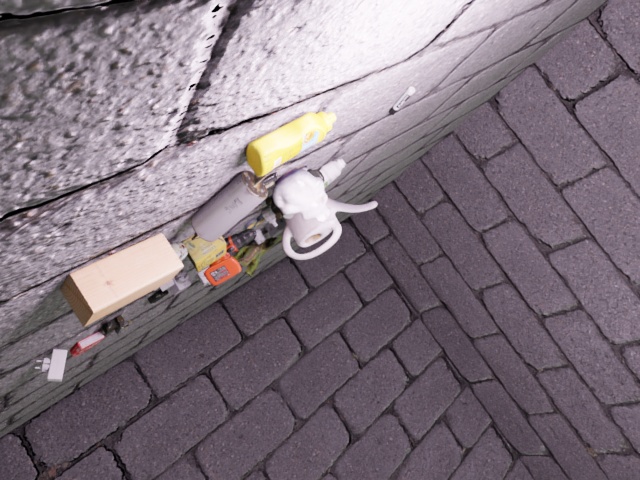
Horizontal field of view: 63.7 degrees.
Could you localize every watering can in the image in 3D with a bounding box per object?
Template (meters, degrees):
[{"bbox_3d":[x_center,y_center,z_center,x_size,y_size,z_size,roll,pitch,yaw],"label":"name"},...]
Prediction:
[{"bbox_3d":[0.005,-0.085,1.690,0.345,0.228,0.103,-36,157,12],"label":"watering can"}]

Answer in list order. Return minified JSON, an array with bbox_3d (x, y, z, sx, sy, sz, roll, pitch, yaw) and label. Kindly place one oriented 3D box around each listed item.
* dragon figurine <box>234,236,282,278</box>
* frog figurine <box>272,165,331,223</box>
[{"bbox_3d":[-0.229,0.027,2.009,0.244,0.122,0.408,-44,-176,-11],"label":"dragon figurine"},{"bbox_3d":[-0.044,-0.108,1.361,0.138,0.160,0.121,-34,174,-10],"label":"frog figurine"}]
